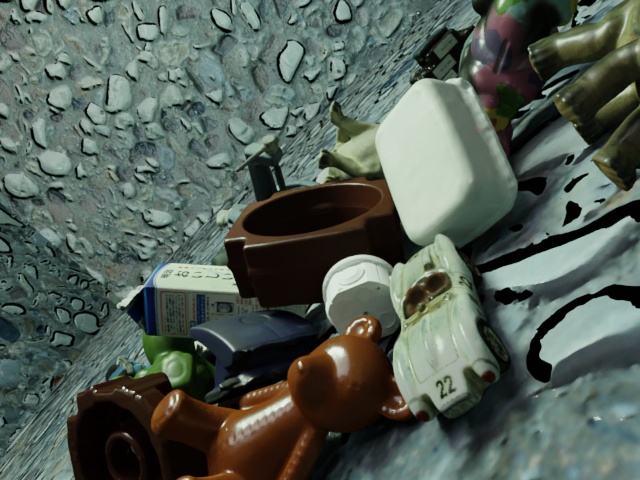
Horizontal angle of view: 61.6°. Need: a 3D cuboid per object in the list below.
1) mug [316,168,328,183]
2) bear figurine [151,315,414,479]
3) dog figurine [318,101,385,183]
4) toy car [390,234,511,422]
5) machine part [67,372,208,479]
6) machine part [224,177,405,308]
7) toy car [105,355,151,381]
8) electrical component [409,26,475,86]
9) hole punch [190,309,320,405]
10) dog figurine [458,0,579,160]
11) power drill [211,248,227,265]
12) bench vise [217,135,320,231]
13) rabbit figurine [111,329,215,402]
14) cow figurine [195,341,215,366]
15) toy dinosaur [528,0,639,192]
[{"bbox_3d":[0.040,-0.073,0.920,0.109,0.080,0.107,-30,31,28],"label":"mug"},{"bbox_3d":[-0.028,0.142,0.441,0.196,0.132,0.120,-45,42,20],"label":"bear figurine"},{"bbox_3d":[0.105,-0.110,0.767,0.172,0.191,0.121,37,-116,-80],"label":"dog figurine"},{"bbox_3d":[0.096,0.061,0.435,0.073,0.056,0.202,-40,16,22],"label":"toy car"},{"bbox_3d":[-0.192,0.226,0.565,0.179,0.179,0.056,-38,-15,28],"label":"machine part"},{"bbox_3d":[-0.001,-0.002,0.655,0.202,0.087,0.201,-11,21,9],"label":"machine part"},{"bbox_3d":[-0.253,0.247,0.788,0.103,0.161,0.109,-4,-2,-31],"label":"toy car"},{"bbox_3d":[0.206,-0.251,0.811,0.115,0.134,0.058,-45,15,-4],"label":"electrical component"},{"bbox_3d":[-0.069,0.116,0.584,0.142,0.092,0.116,-4,-18,-37],"label":"hole punch"},{"bbox_3d":[0.197,-0.179,0.595,0.191,0.109,0.219,64,-133,-71],"label":"dog figurine"},{"bbox_3d":[-0.113,0.018,1.055,0.232,0.086,0.207,-30,9,-26],"label":"power drill"},{"bbox_3d":[-0.074,-0.063,0.833,0.224,0.240,0.129,18,54,26],"label":"bench vise"},{"bbox_3d":[-0.190,0.176,0.723,0.121,0.159,0.170,-32,40,9],"label":"rabbit figurine"},{"bbox_3d":[-0.167,0.173,0.825,0.167,0.068,0.098,-42,32,28],"label":"cow figurine"},{"bbox_3d":[0.291,-0.170,0.448,0.198,0.105,0.471,-30,20,28],"label":"toy dinosaur"}]
